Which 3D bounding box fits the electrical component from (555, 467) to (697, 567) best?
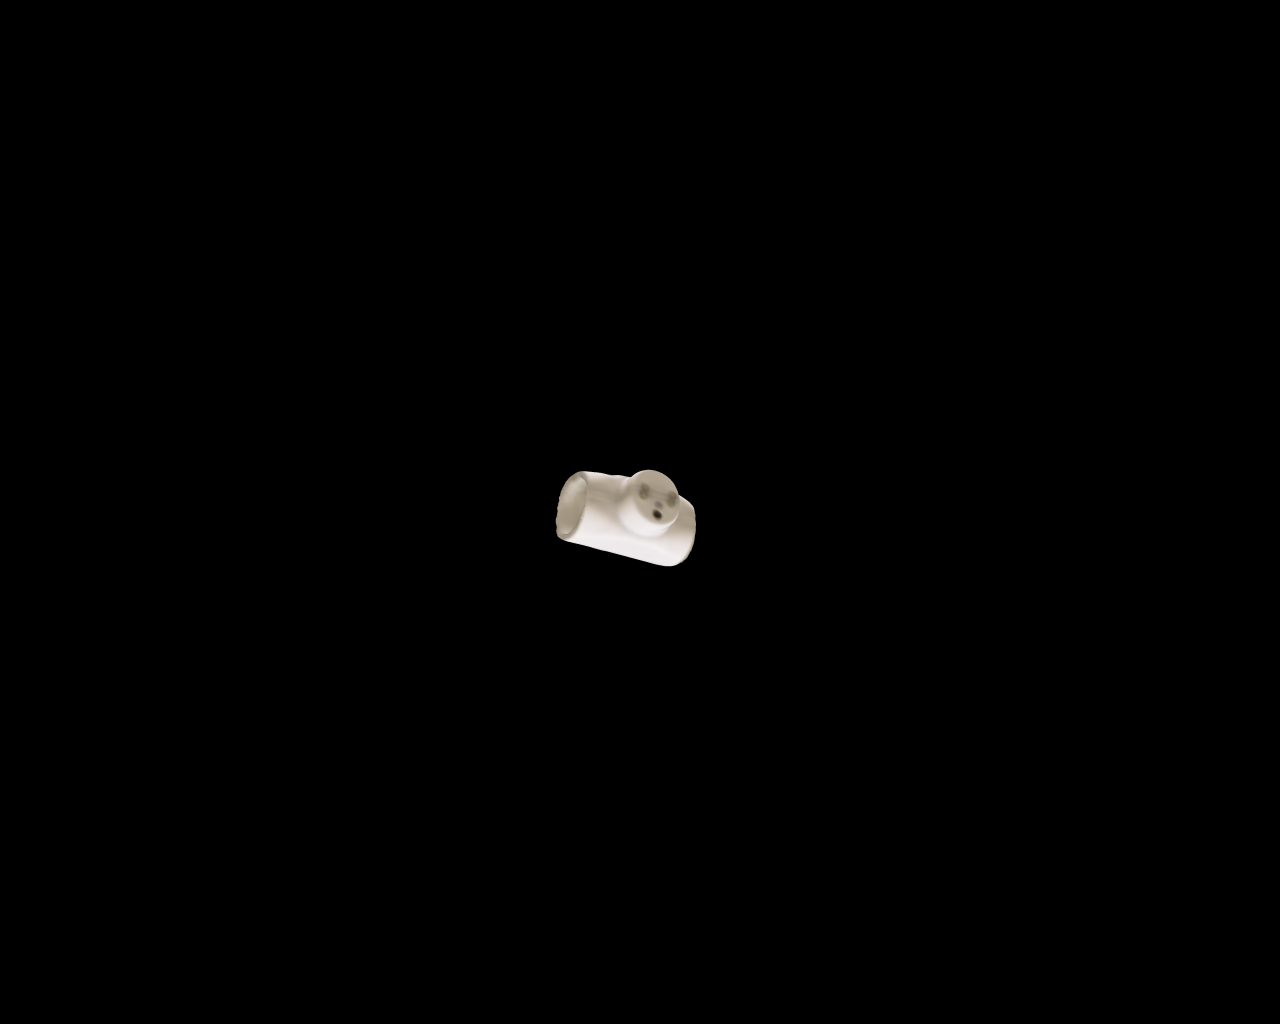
[{"bbox_3d":[0.001,-0.003,0.650,0.077,0.044,0.079,15,-32,-27],"label":"electrical component"}]
